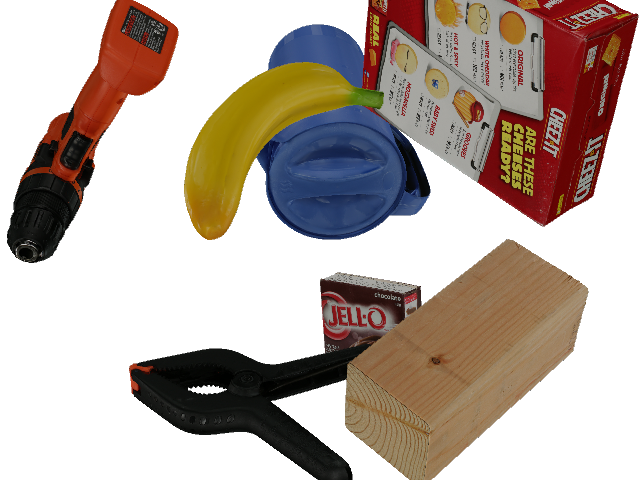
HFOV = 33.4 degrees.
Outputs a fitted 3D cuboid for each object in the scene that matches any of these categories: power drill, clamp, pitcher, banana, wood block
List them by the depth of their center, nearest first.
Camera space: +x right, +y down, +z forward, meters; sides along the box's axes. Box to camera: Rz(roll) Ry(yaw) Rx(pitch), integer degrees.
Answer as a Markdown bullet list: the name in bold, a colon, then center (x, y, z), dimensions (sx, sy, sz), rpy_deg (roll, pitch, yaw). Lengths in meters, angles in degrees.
- **banana**: center (-0.035, -0.068, 0.664), dimensions (0.070, 0.037, 0.197), rpy_deg (24, 43, 23)
- **power drill**: center (-0.188, -0.090, 0.859), dimensions (0.057, 0.188, 0.184), rpy_deg (28, 33, -21)
- **clamp**: center (-0.052, 0.122, 0.877), dimensions (0.210, 0.036, 0.164), rpy_deg (10, 31, 16)
- **wood block**: center (0.124, 0.099, 0.908), dimensions (0.205, 0.090, 0.091), rpy_deg (-34, 53, -30)
- **pitcher**: center (0.015, -0.118, 1.090), dimensions (0.145, 0.149, 0.243), rpy_deg (-18, 37, 8)

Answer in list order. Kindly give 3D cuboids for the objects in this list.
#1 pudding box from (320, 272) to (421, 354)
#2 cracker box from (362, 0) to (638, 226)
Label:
- **pudding box**: center (0.054, 0.086, 1.136), dimensions (0.114, 0.090, 0.039), rpy_deg (7, 19, 36)
- **cracker box**: center (0.129, -0.137, 0.833), dimensions (0.072, 0.164, 0.214), rpy_deg (-28, 49, -31)
